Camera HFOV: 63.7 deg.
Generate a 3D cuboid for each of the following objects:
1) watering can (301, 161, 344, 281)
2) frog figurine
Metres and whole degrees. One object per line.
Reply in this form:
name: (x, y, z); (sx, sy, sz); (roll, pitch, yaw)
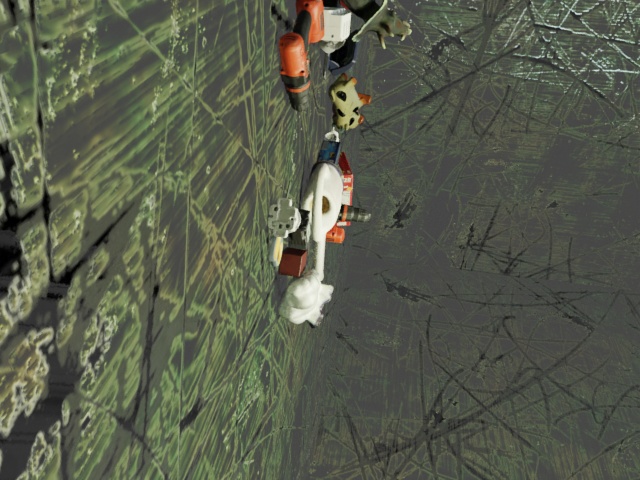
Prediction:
watering can: (0.004, -0.072, 1.436); (0.104, 0.339, 0.230); (6, 38, 7)
frog figurine: (-0.050, 0.131, 1.226); (0.124, 0.137, 0.157); (44, 5, 33)
